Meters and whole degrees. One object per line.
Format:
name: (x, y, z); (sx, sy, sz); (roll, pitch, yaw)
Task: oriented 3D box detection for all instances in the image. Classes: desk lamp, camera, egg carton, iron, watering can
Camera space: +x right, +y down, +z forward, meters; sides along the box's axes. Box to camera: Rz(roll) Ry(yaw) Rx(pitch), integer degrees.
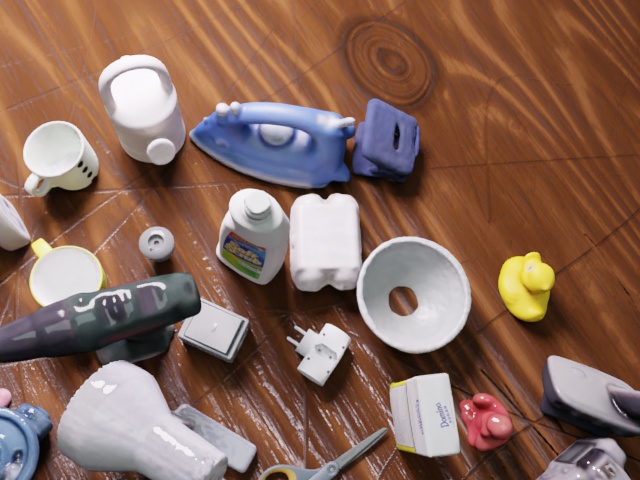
desk lamp: (-0.180, 0.241, 0.679); (0.203, 0.213, 0.118); (29, 72, 2)
camera: (0.379, 0.359, 0.774); (0.143, 0.100, 0.137); (-33, 80, -15)
egg carton: (0.008, 0.003, 0.849); (0.107, 0.069, 0.150); (-1, 74, -7)
iron: (-0.071, -0.163, 0.851); (0.258, 0.141, 0.119); (8, 73, -5)
watering can: (-0.246, -0.188, 0.808); (0.173, 0.194, 0.101); (45, 74, 7)

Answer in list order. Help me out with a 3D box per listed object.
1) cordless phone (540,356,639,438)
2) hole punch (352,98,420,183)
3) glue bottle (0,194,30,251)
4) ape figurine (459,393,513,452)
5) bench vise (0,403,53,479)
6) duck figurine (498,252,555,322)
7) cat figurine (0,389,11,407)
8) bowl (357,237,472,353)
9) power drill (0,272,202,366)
cordless phone: (0.398, 0.211, 0.776); (0.147, 0.185, 0.094); (19, 72, -1)
hole punch: (0.109, -0.156, 0.898); (0.101, 0.091, 0.109); (9, 73, -4)
glue bottle: (-0.439, -0.042, 0.751); (0.037, 0.173, 0.078); (-30, 79, -14)
ape figurine: (0.237, 0.255, 0.792); (0.076, 0.092, 0.078); (28, 72, 2)
bench vise: (-0.400, 0.283, 0.635); (0.121, 0.219, 0.207); (18, 72, -1)
duck figurine: (0.320, 0.068, 0.861); (0.077, 0.086, 0.104); (-4, 74, -8)
cat figurine: (-0.446, 0.204, 0.706); (0.067, 0.117, 0.128); (27, 72, 2)
bowl: (0.130, 0.085, 0.838); (0.167, 0.074, 0.167); (2, 73, -7)
power drill: (-0.258, 0.109, 0.711); (0.230, 0.208, 0.075); (-19, 77, -12)
